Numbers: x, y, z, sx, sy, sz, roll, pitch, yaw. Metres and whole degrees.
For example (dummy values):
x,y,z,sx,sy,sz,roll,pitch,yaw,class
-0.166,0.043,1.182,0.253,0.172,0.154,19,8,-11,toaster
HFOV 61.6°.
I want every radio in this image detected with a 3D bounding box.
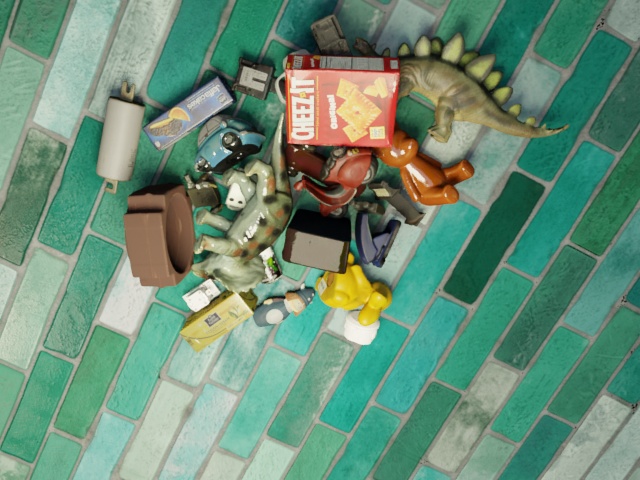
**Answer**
x,y,z,sx,sy,sz,roll,pitch,yaw,class
-0.002,-0.003,1.130,0.131,0.230,0.073,11,103,0,radio

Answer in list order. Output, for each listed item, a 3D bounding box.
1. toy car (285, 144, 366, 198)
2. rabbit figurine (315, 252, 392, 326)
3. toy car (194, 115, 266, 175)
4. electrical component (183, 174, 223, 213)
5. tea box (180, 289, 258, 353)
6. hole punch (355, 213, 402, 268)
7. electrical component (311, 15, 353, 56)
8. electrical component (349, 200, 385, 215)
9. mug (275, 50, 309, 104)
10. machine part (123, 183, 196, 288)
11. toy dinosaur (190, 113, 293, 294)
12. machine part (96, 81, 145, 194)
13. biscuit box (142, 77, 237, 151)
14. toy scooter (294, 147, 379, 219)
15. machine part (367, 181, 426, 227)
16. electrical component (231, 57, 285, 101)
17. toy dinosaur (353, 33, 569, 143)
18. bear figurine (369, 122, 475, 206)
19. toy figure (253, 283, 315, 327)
x,y,z,sx,sy,sz,roll,pitch,yaw,class
0.011,-0.152,1.163,0.202,0.053,0.089,25,124,-19,toy car
0.096,0.114,1.209,0.173,0.162,0.121,21,104,-27,rabbit figurine
-0.205,-0.212,1.149,0.162,0.109,0.103,-31,78,24,toy car
-0.253,-0.100,1.186,0.078,0.045,0.102,-5,129,6,electrical component
-0.232,0.174,1.246,0.169,0.098,0.068,-37,102,8,tea box
0.113,-0.003,1.182,0.092,0.142,0.115,20,91,-6,hole punch
0.031,-0.378,1.087,0.058,0.115,0.134,-22,102,9,electrical component
0.107,-0.072,1.194,0.063,0.094,0.021,10,88,33,electrical component
-0.045,-0.332,1.116,0.109,0.081,0.107,-22,96,-15,mug
-0.337,-0.013,1.143,0.087,0.201,0.200,-2,106,3,machine part
-0.132,-0.046,1.110,0.192,0.131,0.404,32,104,-38,toy dinosaur
-0.429,-0.216,1.154,0.079,0.079,0.243,15,104,-4,machine part
-0.277,-0.269,1.147,0.203,0.059,0.062,-32,102,8,biscuit box
0.026,-0.124,1.104,0.135,0.075,0.183,17,127,-26,toy scooter
0.170,-0.084,1.191,0.139,0.084,0.039,39,72,-18,machine part
-0.121,-0.332,1.136,0.119,0.048,0.074,21,105,-3,electrical component
0.281,-0.302,1.110,0.471,0.105,0.198,30,103,-6,toy dinosaur
0.210,-0.168,1.138,0.195,0.132,0.120,49,60,-17,bear figurine
-0.081,0.157,1.263,0.154,0.058,0.064,-24,142,5,toy figure
